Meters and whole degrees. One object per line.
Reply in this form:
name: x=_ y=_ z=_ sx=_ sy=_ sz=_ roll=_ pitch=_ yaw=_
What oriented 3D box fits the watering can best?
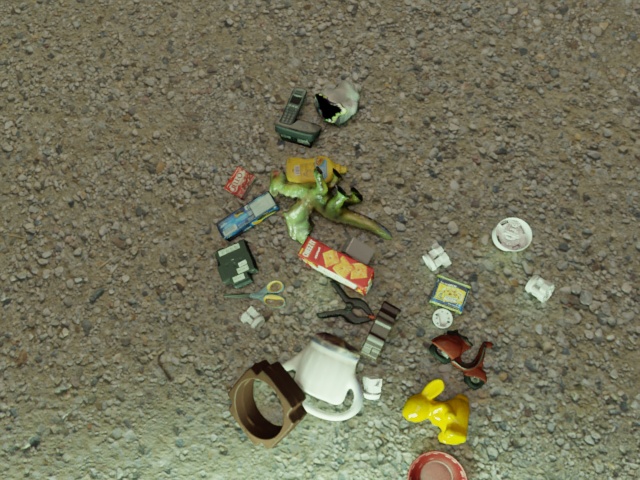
watering can: x=-0.025 y=0.371 z=1.487 sx=0.349 sy=0.103 sz=0.226 roll=21 pitch=83 yaw=21

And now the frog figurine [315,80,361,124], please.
frog figurine: x=0.063 y=-0.459 z=1.694 sx=0.138 sy=0.120 sz=0.163 roll=19 pitch=45 yaw=20

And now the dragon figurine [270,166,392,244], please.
dragon figurine: x=0.005 y=-0.080 z=1.599 sx=0.240 sy=0.124 sz=0.409 roll=-42 pitch=93 yaw=20
